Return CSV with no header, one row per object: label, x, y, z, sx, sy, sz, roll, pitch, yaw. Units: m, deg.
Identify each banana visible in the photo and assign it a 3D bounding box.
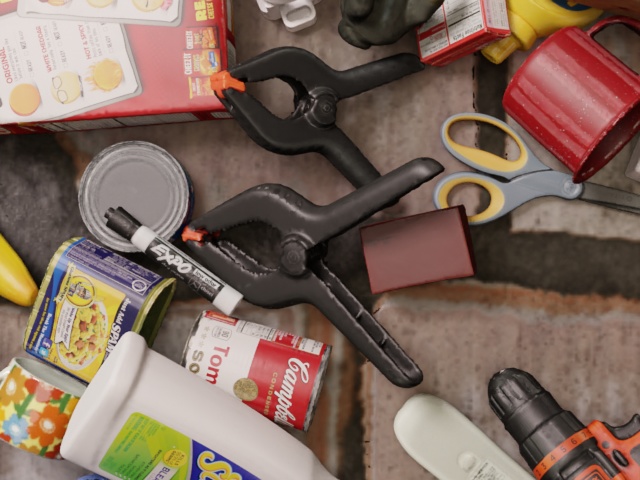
banana,-0.279,-0.029,0.822,0.037,0.070,0.198,-30,91,-29

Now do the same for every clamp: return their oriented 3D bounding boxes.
clamp,-0.005,0.001,0.780,0.210,0.036,0.165,18,106,25
clamp,0.001,-0.087,0.793,0.171,0.039,0.120,2,87,-24

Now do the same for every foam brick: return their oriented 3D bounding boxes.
foam brick,0.074,0.006,0.797,0.078,0.051,0.053,-11,91,14

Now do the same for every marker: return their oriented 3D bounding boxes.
marker,-0.111,0.014,0.796,0.121,0.020,0.020,36,90,3

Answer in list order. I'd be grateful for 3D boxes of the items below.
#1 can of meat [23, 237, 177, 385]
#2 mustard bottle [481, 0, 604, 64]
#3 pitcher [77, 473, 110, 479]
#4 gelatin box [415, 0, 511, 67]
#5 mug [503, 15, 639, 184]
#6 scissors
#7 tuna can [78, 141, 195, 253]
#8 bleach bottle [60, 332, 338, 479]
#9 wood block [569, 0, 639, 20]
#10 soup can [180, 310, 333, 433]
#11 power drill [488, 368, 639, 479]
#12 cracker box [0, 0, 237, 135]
can of meat,-0.168,0.058,0.806,0.084,0.057,0.102,26,107,6
mustard bottle,0.185,-0.214,0.804,0.096,0.058,0.191,37,91,-6
pitcher,-0.197,0.291,0.775,0.243,0.145,0.149,-27,41,5
gelatin box,0.103,-0.183,0.798,0.030,0.073,0.089,-3,81,-37
mug,0.196,-0.110,0.776,0.081,0.093,0.117,45,115,18
scissors,0.174,-0.027,0.818,0.202,0.016,0.096,30,91,4
tuna can,-0.141,-0.033,0.828,0.086,0.033,0.086,0,88,3
bleach bottle,-0.053,0.166,0.772,0.250,0.068,0.103,29,121,-14
wood block,0.273,-0.193,0.748,0.206,0.091,0.090,11,98,-15
soup can,-0.048,0.098,0.800,0.102,0.068,0.068,16,89,5
power drill,0.240,0.128,0.776,0.187,0.057,0.184,-37,67,-2
cracker box,-0.173,-0.168,0.817,0.214,0.072,0.164,-4,87,4
